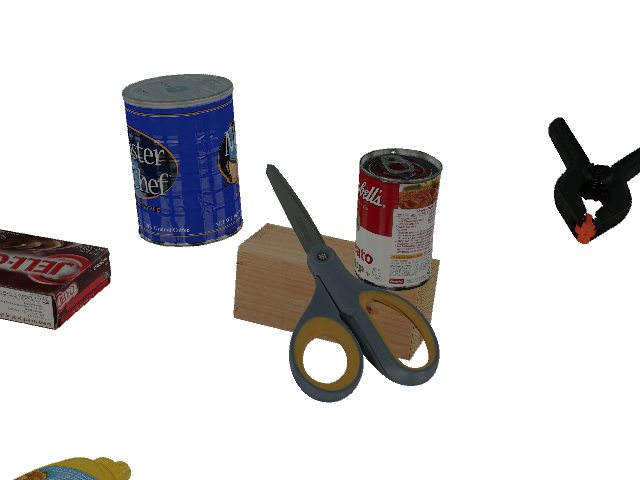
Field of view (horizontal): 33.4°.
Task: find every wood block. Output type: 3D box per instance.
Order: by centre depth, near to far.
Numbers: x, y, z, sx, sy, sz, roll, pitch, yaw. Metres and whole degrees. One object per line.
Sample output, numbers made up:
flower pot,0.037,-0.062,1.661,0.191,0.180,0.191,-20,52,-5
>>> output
wood block,0.017,0.054,1.184,0.206,0.091,0.090,13,23,17

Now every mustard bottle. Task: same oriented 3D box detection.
mustard bottle,-0.218,0.219,0.853,0.096,0.058,0.191,7,15,28

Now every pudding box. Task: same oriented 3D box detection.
pudding box,-0.244,0.030,0.883,0.114,0.039,0.090,7,24,17

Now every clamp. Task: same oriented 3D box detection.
clamp,0.282,-0.068,1.128,0.120,0.039,0.171,17,46,20

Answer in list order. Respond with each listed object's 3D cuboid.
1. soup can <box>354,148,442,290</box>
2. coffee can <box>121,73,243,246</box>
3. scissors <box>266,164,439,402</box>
soup can,0.064,-0.018,0.892,0.068,0.102,0.068,2,27,-1
coffee can,-0.129,-0.078,1.013,0.103,0.140,0.103,-2,22,1
scissors,-0.010,0.027,0.666,0.096,0.016,0.202,-30,54,-23
